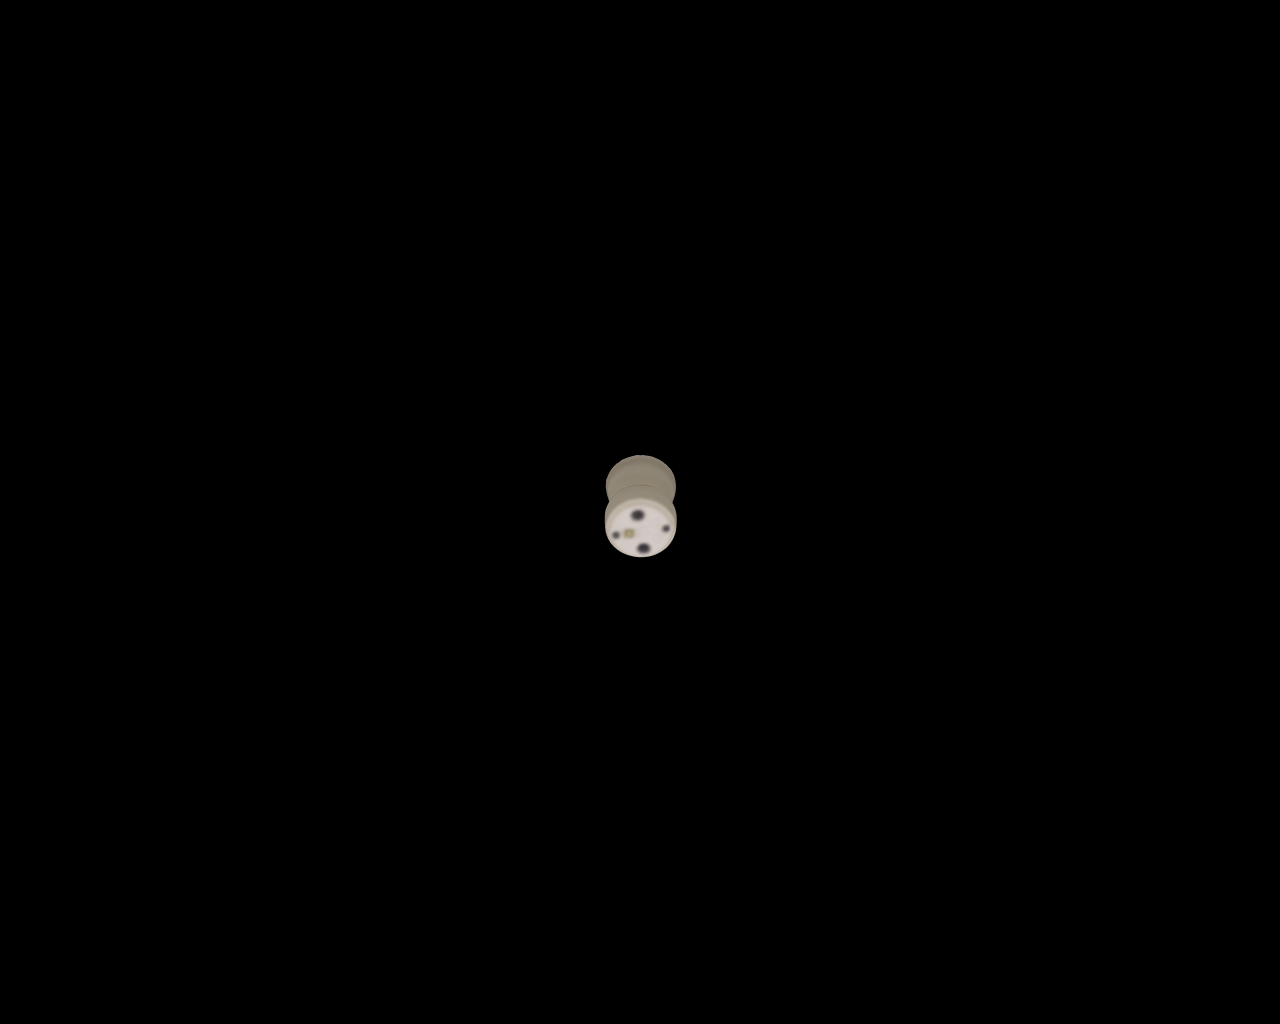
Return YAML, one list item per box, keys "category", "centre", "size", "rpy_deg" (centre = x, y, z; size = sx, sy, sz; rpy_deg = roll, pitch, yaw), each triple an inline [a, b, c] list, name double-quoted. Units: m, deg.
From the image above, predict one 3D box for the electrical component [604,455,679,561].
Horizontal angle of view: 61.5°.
- category: "electrical component"
  centre: [0.001, -0.003, 0.650]
  size: [0.045, 0.044, 0.055]
  rpy_deg: [0, 32, 0]
